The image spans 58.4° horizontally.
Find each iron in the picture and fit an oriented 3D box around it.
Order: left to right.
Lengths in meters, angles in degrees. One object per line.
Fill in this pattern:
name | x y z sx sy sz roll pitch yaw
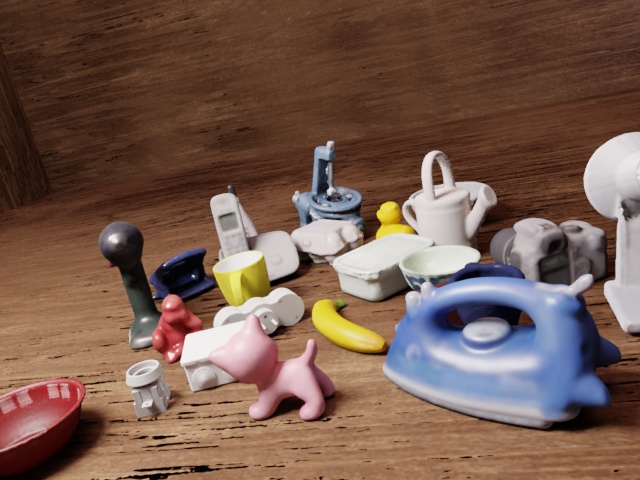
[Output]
iron | 0.171 0.099 0.610 0.257 0.141 0.119 -1 20 33

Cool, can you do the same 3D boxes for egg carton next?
egg carton | 0.011 0.004 1.162 0.107 0.069 0.149 -26 22 -39

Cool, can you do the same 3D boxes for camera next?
camera | 0.330 0.011 0.861 0.143 0.101 0.136 -16 17 -12

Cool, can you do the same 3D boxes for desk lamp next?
desk lamp | 0.411 -0.022 0.716 0.117 0.214 0.203 -7 17 17

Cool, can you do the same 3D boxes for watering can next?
watering can | 0.225 -0.063 1.014 0.172 0.194 0.101 -6 18 20

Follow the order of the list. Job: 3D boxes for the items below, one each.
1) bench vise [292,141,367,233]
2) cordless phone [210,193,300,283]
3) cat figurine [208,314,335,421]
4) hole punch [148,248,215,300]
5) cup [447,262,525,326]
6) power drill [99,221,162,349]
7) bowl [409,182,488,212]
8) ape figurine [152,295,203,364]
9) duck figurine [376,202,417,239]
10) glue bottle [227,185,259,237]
bench vise | -0.002 -0.106 1.268 0.206 0.220 0.122 -1 20 33
cordless phone | -0.126 -0.006 1.087 0.148 0.185 0.094 -17 17 -16
cat figurine | -0.057 0.143 0.665 0.127 0.118 0.067 -7 17 16
hole punch | -0.279 0.064 1.127 0.109 0.091 0.100 -25 21 -38
cup | 0.208 0.083 0.720 0.091 0.095 0.117 -12 17 0
power drill | -0.303 0.064 0.938 0.076 0.208 0.229 -17 17 -16
bowl | 0.273 -0.066 1.200 0.167 0.075 0.167 -11 17 4
ape figurine | -0.219 0.128 0.873 0.078 0.092 0.076 -12 17 1
duck figurine | 0.149 -0.034 1.162 0.078 0.086 0.104 -19 18 -22
glue bottle | -0.175 -0.035 1.238 0.078 0.173 0.037 -15 17 -11
